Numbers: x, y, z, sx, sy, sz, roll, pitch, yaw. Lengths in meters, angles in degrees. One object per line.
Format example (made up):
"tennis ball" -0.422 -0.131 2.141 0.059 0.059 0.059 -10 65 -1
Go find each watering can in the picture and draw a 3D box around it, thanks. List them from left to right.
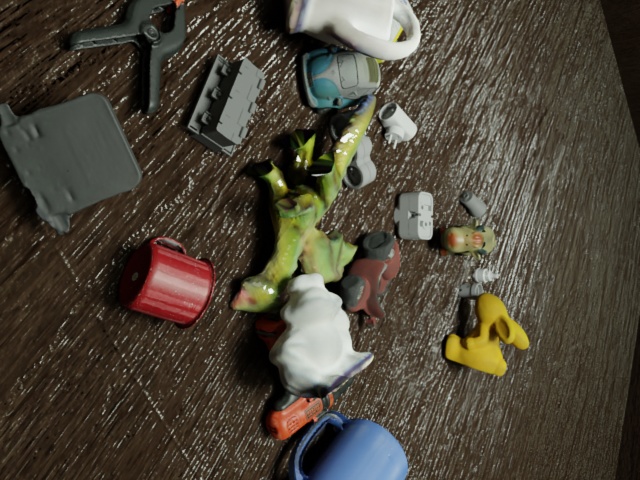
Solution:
"watering can" 0.051 -0.394 0.852 0.224 0.101 0.356 12 43 -10

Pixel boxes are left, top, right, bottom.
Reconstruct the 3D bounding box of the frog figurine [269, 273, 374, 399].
"frog figurine" -0.015 0.135 0.731 0.139 0.161 0.120 -26 -15 -31

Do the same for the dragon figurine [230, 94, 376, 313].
"dragon figurine" 0.003 -0.042 0.831 0.123 0.237 0.417 18 49 36
